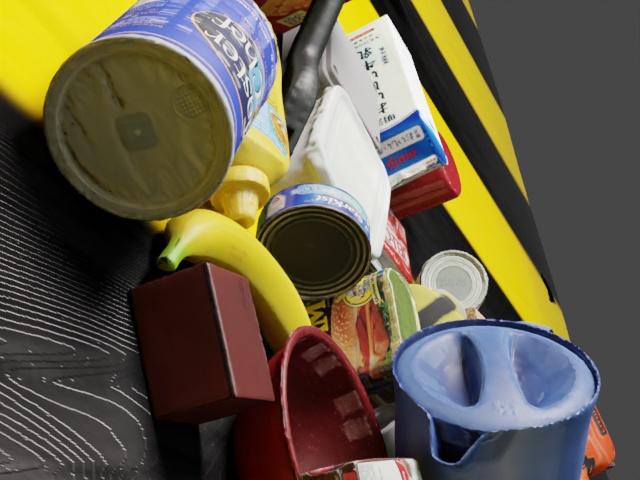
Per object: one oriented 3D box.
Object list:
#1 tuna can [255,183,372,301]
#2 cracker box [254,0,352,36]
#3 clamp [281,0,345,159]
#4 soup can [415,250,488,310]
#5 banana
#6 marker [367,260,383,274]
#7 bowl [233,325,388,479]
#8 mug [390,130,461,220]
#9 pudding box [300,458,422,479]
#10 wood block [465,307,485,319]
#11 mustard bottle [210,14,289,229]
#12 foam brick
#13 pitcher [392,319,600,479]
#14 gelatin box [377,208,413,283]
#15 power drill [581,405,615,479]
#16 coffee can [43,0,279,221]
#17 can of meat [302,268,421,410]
[{"bbox_3d":[-0.005,0.001,0.779,0.086,0.086,0.033,58,20,-31],"label":"tuna can"},{"bbox_3d":[-0.018,-0.245,0.882,0.072,0.164,0.213,69,18,5],"label":"cracker box"},{"bbox_3d":[-0.019,-0.135,0.859,0.039,0.120,0.171,20,42,-18],"label":"clamp"},{"bbox_3d":[0.126,0.056,1.063,0.102,0.068,0.068,96,-20,-71],"label":"soup can"},{"bbox_3d":[-0.051,0.032,0.703,0.197,0.037,0.069,45,48,-49],"label":"banana"},{"bbox_3d":[0.060,0.041,1.028,0.121,0.020,0.020,51,26,-43],"label":"marker"},{"bbox_3d":[-0.008,0.138,0.668,0.162,0.055,0.162,54,24,-38],"label":"bowl"},{"bbox_3d":[0.109,-0.067,1.184,0.117,0.082,0.093,43,32,-53],"label":"mug"},{"bbox_3d":[0.034,0.171,0.605,0.113,0.039,0.090,21,53,-64],"label":"pudding box"},{"bbox_3d":[0.153,0.150,1.063,0.205,0.090,0.091,40,34,-57],"label":"wood block"},{"bbox_3d":[-0.061,-0.090,0.757,0.096,0.058,0.191,39,35,-47],"label":"mustard bottle"},{"bbox_3d":[-0.065,0.060,0.598,0.053,0.051,0.078,29,44,-64],"label":"foam brick"},{"bbox_3d":[0.118,0.182,0.747,0.145,0.149,0.243,-127,-147,-59],"label":"pitcher"},{"bbox_3d":[0.060,0.000,1.055,0.089,0.030,0.073,50,27,-45],"label":"gelatin box"},{"bbox_3d":[0.211,0.165,0.977,0.187,0.057,0.184,2,65,-67],"label":"power drill"},{"bbox_3d":[-0.086,-0.086,0.615,0.103,0.103,0.140,62,19,-20],"label":"coffee can"},{"bbox_3d":[0.030,0.079,0.796,0.057,0.084,0.102,47,29,-48],"label":"can of meat"}]
